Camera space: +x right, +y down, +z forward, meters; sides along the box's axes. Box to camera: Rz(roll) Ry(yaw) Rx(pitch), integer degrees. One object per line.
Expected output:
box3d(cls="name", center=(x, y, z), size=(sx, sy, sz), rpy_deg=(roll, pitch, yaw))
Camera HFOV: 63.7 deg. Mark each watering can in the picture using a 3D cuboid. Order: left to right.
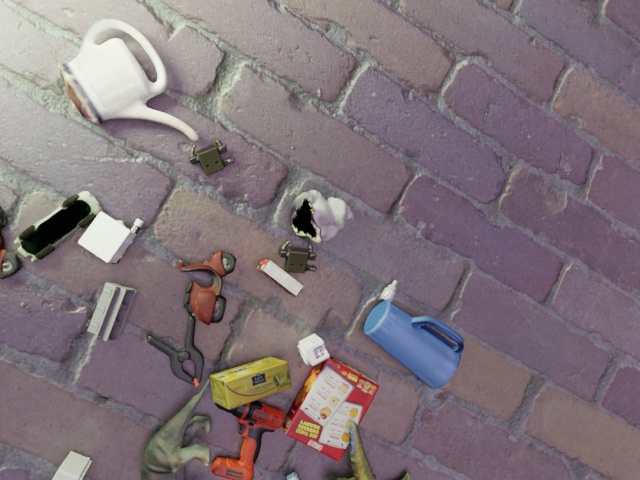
box3d(cls="watering can", center=(-0.453, -0.342, 1.205), size=(0.226, 0.104, 0.346), rpy_deg=(-32, 96, -12))

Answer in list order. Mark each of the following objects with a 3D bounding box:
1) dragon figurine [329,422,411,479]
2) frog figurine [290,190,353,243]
box3d(cls="dragon figurine", center=(0.144, 0.657, 1.324), size=(0.242, 0.122, 0.409), rpy_deg=(6, 93, -41))
box3d(cls="frog figurine", center=(0.004, -0.067, 1.331), size=(0.161, 0.121, 0.137), rpy_deg=(-28, 87, -49))
